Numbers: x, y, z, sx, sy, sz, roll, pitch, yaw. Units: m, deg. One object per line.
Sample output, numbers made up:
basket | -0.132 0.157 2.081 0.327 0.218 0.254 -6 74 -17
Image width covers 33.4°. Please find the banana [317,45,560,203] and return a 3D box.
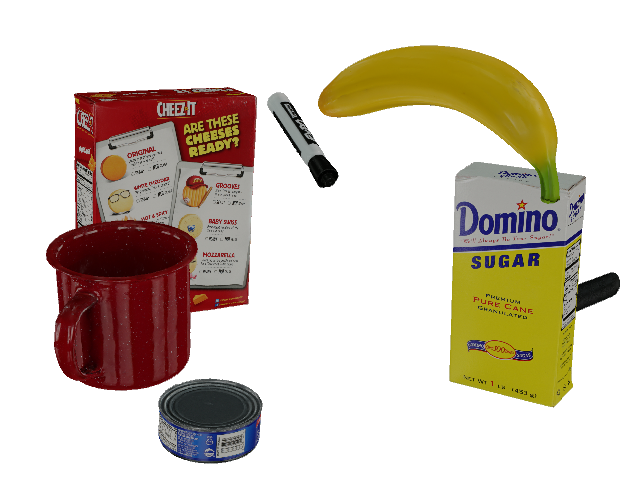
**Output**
banana | 0.073 -0.086 0.657 0.198 0.069 0.037 28 7 42

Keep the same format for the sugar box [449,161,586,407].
sugar box | 0.149 0.033 0.823 0.093 0.176 0.048 10 24 31

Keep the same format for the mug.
mug | -0.128 0.046 0.666 0.093 0.081 0.117 9 24 16

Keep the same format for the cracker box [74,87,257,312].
cracker box | -0.151 -0.036 1.030 0.163 0.214 0.072 -7 19 -30

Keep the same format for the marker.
marker | -0.015 -0.083 0.876 0.020 0.020 0.121 0 38 -28

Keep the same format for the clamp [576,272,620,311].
clamp | 0.200 0.061 1.050 0.171 0.039 0.120 -36 44 -30

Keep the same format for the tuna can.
tuna can | -0.092 0.149 0.886 0.086 0.034 0.086 4 20 -2
